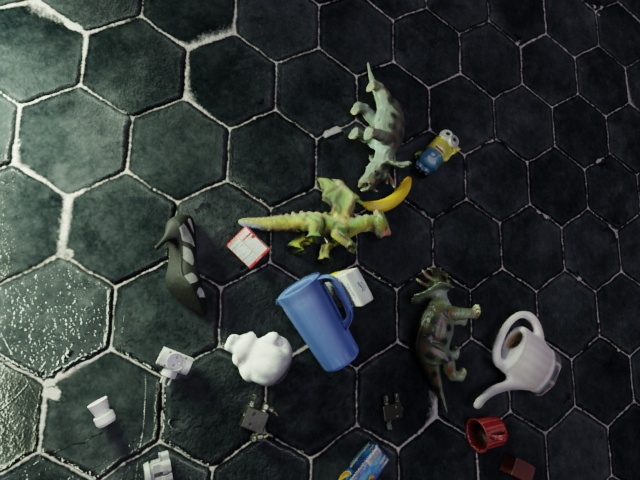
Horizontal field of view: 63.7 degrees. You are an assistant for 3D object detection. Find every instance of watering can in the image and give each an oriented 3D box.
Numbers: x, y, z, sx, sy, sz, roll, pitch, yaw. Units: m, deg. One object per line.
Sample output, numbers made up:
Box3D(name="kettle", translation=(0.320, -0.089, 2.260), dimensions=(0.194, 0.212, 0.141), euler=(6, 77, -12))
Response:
Box3D(name="watering can", translation=(0.593, 0.387, 1.539), dimensions=(0.223, 0.103, 0.353), euler=(37, 69, -11))

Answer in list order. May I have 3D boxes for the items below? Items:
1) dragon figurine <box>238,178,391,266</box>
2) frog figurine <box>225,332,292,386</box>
Box3D(name="dragon figurine", translation=(0.004, -0.072, 1.434), dimensions=(0.410, 0.119, 0.248), euler=(20, 56, -2))
Box3D(name="frog figurine", translation=(-0.152, 0.283, 1.285), dimensions=(0.158, 0.124, 0.137), euler=(43, 88, -20))
